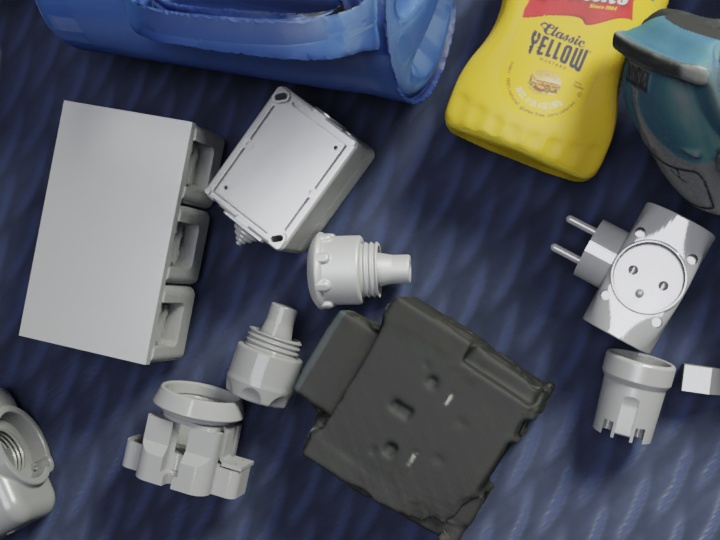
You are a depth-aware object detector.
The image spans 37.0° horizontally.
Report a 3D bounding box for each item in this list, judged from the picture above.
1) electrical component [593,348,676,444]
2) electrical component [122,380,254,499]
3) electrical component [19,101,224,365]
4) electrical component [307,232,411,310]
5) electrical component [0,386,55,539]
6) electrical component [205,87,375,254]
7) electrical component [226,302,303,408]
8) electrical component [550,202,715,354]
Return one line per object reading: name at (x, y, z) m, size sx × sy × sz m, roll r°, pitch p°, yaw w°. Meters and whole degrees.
electrical component at (0.157, 0.072, 0.620) m, size 0.040 × 0.040 × 0.046 m, roll 15°, pitch 98°, yaw 14°
electrical component at (-0.104, 0.103, 0.673) m, size 0.078 × 0.058 × 0.057 m, roll 14°, pitch 94°, yaw 14°
electrical component at (-0.149, -0.023, 0.686) m, size 0.089 × 0.062 × 0.150 m, roll 11°, pitch 91°, yaw 14°
electrical component at (0.000, 0.000, 0.659) m, size 0.062 × 0.048 × 0.048 m, roll -1°, pitch 88°, yaw 7°
electrical component at (-0.245, 0.127, 0.709) m, size 0.059 × 0.054 × 0.095 m, roll -28°, pitch 82°, yaw 11°
electrical component at (-0.044, -0.054, 0.662) m, size 0.062 × 0.061 × 0.096 m, roll 38°, pitch 97°, yaw 12°
electrical component at (-0.056, 0.052, 0.670) m, size 0.043 × 0.043 × 0.062 m, roll 18°, pitch 91°, yaw 14°
electrical component at (0.150, -0.004, 0.621) m, size 0.079 × 0.044 × 0.077 m, roll 29°, pitch 95°, yaw 13°
